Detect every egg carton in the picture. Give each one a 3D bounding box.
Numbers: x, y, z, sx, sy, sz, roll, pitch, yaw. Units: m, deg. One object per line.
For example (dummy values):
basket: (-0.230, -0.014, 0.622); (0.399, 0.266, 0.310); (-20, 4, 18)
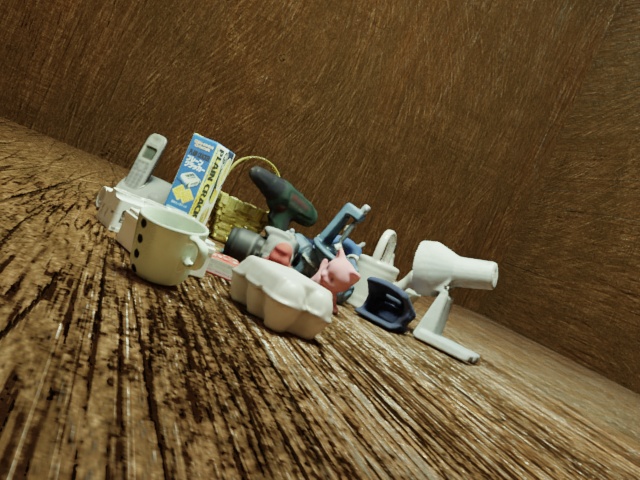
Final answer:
egg carton: (-0.052, 0.076, 0.770); (0.108, 0.069, 0.149); (22, 2, -39)

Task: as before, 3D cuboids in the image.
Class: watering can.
watering can: (0.138, 0.072, 1.320); (0.173, 0.194, 0.101); (23, 2, 3)

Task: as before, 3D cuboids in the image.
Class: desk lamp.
desk lamp: (0.276, 0.124, 1.224); (0.202, 0.213, 0.118); (24, 2, 29)

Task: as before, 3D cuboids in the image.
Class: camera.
camera: (-0.116, 0.018, 1.155); (0.137, 0.101, 0.143); (23, 2, -2)

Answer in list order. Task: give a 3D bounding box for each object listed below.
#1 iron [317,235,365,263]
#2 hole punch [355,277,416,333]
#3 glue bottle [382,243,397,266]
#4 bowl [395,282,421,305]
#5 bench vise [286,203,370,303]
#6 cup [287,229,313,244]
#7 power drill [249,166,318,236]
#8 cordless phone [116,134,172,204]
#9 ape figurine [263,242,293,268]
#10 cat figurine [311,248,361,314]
iron: (0.032, 0.044, 1.603); (0.118, 0.141, 0.259); (25, 2, 42)
hole punch: (0.141, 0.133, 1.190); (0.108, 0.091, 0.101); (25, 2, 36)
glue bottle: (0.160, 0.087, 1.470); (0.037, 0.173, 0.078); (23, 2, -22)
bowl: (0.188, 0.149, 1.582); (0.167, 0.075, 0.167); (23, 2, 0)
bench vise: (0.009, 0.004, 1.248); (0.207, 0.220, 0.122); (24, 2, 12)
cup: (-0.072, 0.028, 1.496); (0.091, 0.095, 0.118); (24, 2, 3)
power drill: (-0.115, -0.049, 1.399); (0.231, 0.208, 0.075); (22, 2, -43)
cordless phone: (-0.394, -0.157, 1.382); (0.147, 0.185, 0.094); (24, 2, 11)
ape figurine: (-0.076, 0.046, 0.960); (0.077, 0.092, 0.076); (24, 2, 18)
cat figurine: (0.022, 0.071, 1.073); (0.067, 0.118, 0.127); (23, 2, -22)
